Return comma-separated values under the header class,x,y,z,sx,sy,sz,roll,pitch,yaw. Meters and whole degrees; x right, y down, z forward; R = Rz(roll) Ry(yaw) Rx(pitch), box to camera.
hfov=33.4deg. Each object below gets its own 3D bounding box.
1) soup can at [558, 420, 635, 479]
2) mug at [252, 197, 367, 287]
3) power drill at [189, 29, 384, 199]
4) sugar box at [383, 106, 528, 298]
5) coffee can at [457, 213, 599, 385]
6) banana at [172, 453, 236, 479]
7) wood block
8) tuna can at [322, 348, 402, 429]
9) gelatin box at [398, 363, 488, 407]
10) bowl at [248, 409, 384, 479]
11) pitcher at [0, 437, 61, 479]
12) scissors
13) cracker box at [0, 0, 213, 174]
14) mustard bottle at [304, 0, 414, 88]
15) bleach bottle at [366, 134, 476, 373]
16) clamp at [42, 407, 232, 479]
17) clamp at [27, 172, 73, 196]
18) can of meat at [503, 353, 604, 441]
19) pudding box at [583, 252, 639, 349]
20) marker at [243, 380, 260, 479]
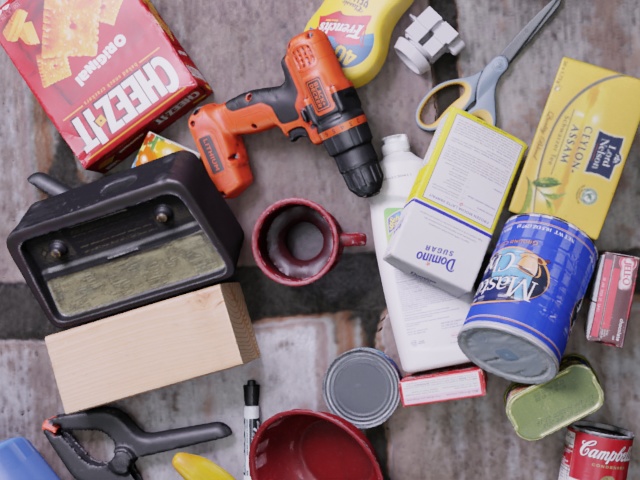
class,x,y,z,sx,sy,sz,roll,pitch,yaw
soup can,0.282,0.243,1.101,0.068,0.068,0.102,10,92,10
mug,-0.008,0.001,1.150,0.117,0.081,0.093,-5,89,11
power drill,-0.036,-0.109,1.141,0.188,0.057,0.184,-21,93,27
sugar box,0.139,-0.039,1.099,0.093,0.048,0.176,26,76,-5
coffee can,0.209,0.058,1.070,0.103,0.103,0.140,22,62,10
banana,-0.095,0.312,1.171,0.037,0.069,0.198,-19,95,52
wood block,-0.183,0.118,1.178,0.206,0.090,0.091,-17,87,9
tuna can,0.047,0.160,1.162,0.086,0.033,0.086,0,89,11
gelatin box,0.131,0.152,1.127,0.089,0.073,0.030,-11,87,10
bowl,0.006,0.244,1.143,0.162,0.055,0.162,10,112,25
pitcher,-0.312,0.348,1.177,0.145,0.149,0.243,-43,79,18
scissors,0.197,-0.167,1.147,0.202,0.016,0.096,-33,85,9
cracker box,-0.250,-0.209,1.203,0.164,0.072,0.214,-35,84,9
mustard bottle,0.032,-0.224,1.156,0.096,0.058,0.192,28,95,22
bleach bottle,0.111,0.010,1.139,0.102,0.068,0.251,-11,84,4
clamp,-0.211,0.241,1.208,0.210,0.036,0.164,30,93,6
clamp,-0.260,-0.029,1.219,0.171,0.039,0.120,-11,97,10
can of meat,0.241,0.163,1.101,0.102,0.084,0.057,-30,84,9
pudding box,0.294,0.058,1.077,0.039,0.113,0.090,12,92,11
marker,-0.076,0.217,1.192,0.020,0.020,0.121,-1,89,10
